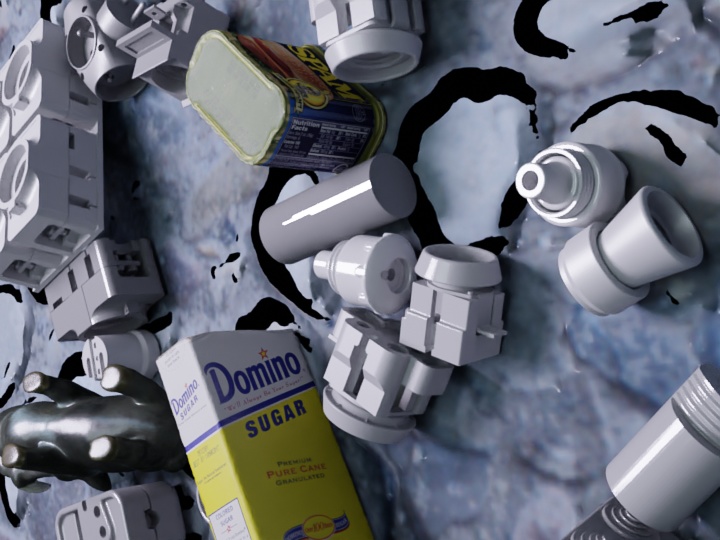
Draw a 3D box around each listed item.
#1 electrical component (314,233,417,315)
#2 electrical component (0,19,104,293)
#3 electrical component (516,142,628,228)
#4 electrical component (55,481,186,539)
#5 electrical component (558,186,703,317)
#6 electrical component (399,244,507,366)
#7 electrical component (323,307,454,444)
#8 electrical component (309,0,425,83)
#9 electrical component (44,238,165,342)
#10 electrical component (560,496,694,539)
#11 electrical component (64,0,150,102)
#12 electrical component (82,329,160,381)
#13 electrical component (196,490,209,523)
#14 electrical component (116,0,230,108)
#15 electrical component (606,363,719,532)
[{"bbox_3d":[0.000,0.000,0.644,0.062,0.048,0.048,9,96,41],"label":"electrical component"},{"bbox_3d":[-0.256,-0.093,0.848,0.105,0.060,0.186,-35,51,38],"label":"electrical component"},{"bbox_3d":[0.103,-0.043,0.538,0.043,0.062,0.043,0,90,44],"label":"electrical component"},{"bbox_3d":[-0.177,0.195,0.809,0.095,0.059,0.053,-26,72,40],"label":"electrical component"},{"bbox_3d":[0.131,-0.008,0.523,0.055,0.045,0.045,-39,65,37],"label":"electrical component"},{"bbox_3d":[0.053,0.017,0.598,0.066,0.048,0.055,19,111,41],"label":"electrical component"},{"bbox_3d":[0.012,0.064,0.630,0.078,0.058,0.057,32,109,39],"label":"electrical component"},{"bbox_3d":[0.006,-0.146,0.634,0.078,0.058,0.057,-16,76,42],"label":"electrical component"},{"bbox_3d":[-0.198,0.020,0.834,0.089,0.050,0.055,-34,68,39],"label":"electrical component"},{"bbox_3d":[0.109,0.163,0.510,0.048,0.100,0.099,32,112,26],"label":"electrical component"},{"bbox_3d":[-0.188,-0.184,0.826,0.079,0.044,0.077,-44,61,35],"label":"electrical component"},{"bbox_3d":[-0.183,0.066,0.822,0.040,0.046,0.040,0,90,44],"label":"electrical component"},{"bbox_3d":[-0.080,0.150,0.725,0.040,0.046,0.040,0,91,44],"label":"electrical component"},{"bbox_3d":[-0.121,-0.155,0.748,0.042,0.081,0.063,-13,59,43],"label":"electrical component"},{"bbox_3d":[0.157,0.079,0.500,0.043,0.043,0.081,52,123,30],"label":"electrical component"}]
